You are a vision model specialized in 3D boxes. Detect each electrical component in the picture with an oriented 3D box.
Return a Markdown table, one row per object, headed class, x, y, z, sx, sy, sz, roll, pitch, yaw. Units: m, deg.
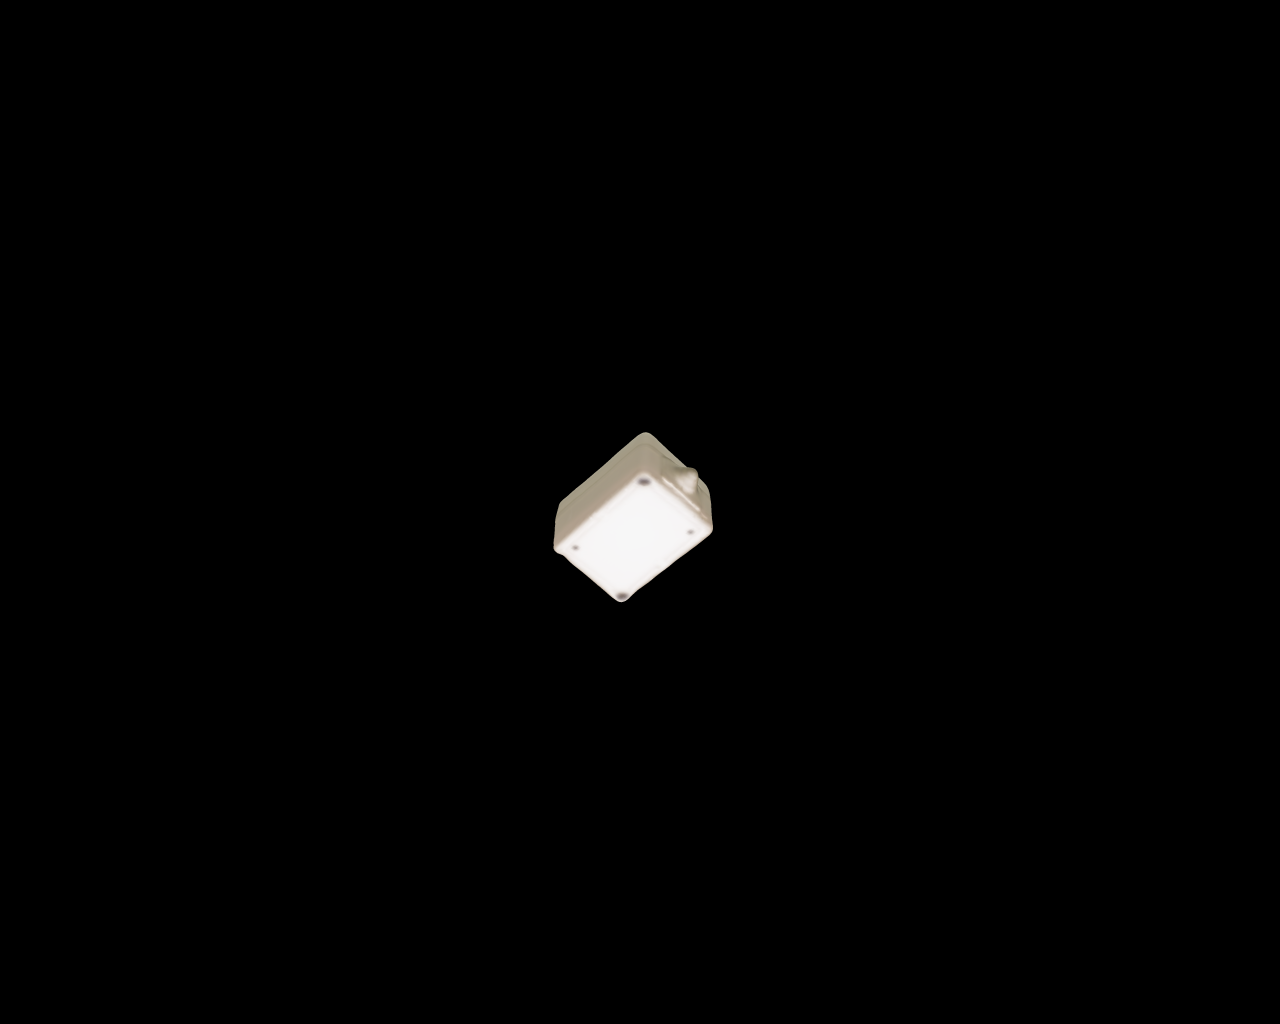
| class | x | y | z | sx | sy | sz | roll | pitch | yaw |
| --- | --- | --- | --- | --- | --- | --- | --- | --- | --- |
| electrical component | 0.001 | -0.003 | 0.650 | 0.096 | 0.061 | 0.061 | -39 | 24 | 22 |
